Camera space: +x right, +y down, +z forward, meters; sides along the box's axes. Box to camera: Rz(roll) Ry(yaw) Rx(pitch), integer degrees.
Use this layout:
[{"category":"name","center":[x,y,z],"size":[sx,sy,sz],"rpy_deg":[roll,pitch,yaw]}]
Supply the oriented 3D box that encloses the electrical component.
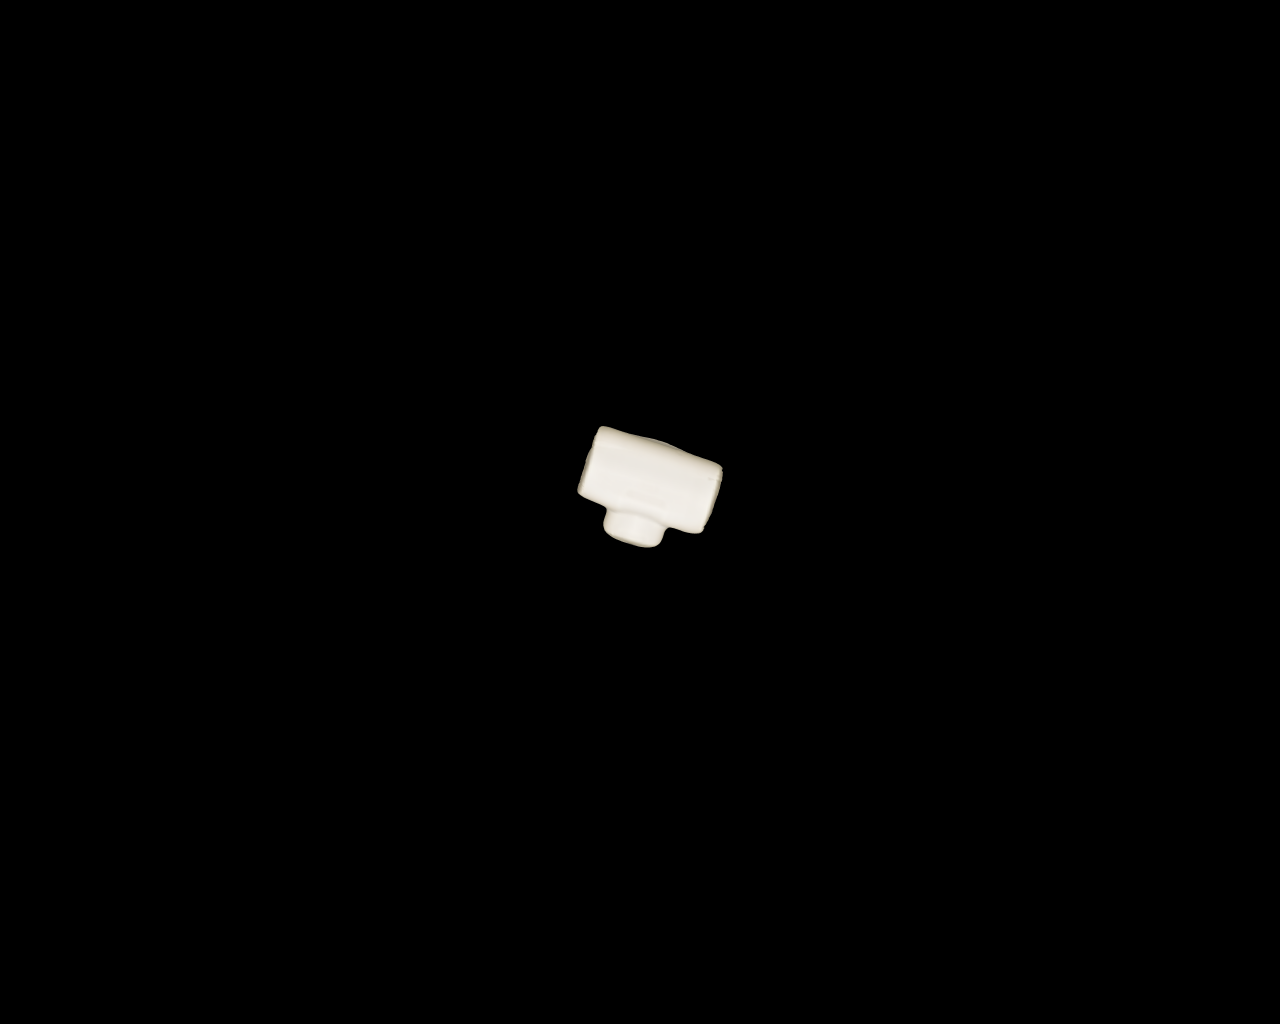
[{"category":"electrical component","center":[0.001,-0.003,0.650],"size":[0.077,0.079,0.043],"rpy_deg":[18,11,-4]}]
